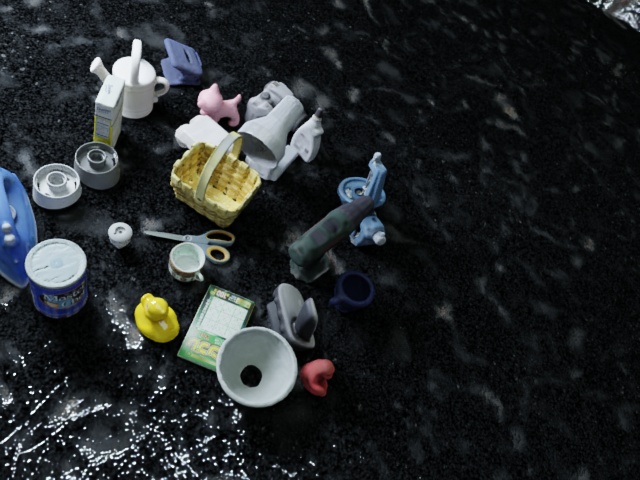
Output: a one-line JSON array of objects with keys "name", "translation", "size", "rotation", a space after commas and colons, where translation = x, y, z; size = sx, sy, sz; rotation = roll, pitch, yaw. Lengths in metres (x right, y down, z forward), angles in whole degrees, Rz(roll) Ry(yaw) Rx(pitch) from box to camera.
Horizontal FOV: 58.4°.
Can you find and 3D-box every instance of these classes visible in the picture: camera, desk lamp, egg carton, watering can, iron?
[{"name": "camera", "translation": [-0.108, -0.351, 1.549], "size": [0.137, 0.100, 0.143], "rotation": [39, 54, 6]}, {"name": "desk lamp", "translation": [-0.119, -0.245, 1.407], "size": [0.118, 0.213, 0.203], "rotation": [34, 54, 2]}, {"name": "egg carton", "translation": [-0.281, -0.242, 1.432], "size": [0.150, 0.069, 0.107], "rotation": [40, 54, 6]}, {"name": "watering can", "translation": [-0.456, -0.394, 1.381], "size": [0.173, 0.194, 0.101], "rotation": [-15, 66, -28]}, {"name": "iron", "translation": [-0.623, -0.043, 1.128], "size": [0.119, 0.141, 0.258], "rotation": [-18, 67, -29]}]

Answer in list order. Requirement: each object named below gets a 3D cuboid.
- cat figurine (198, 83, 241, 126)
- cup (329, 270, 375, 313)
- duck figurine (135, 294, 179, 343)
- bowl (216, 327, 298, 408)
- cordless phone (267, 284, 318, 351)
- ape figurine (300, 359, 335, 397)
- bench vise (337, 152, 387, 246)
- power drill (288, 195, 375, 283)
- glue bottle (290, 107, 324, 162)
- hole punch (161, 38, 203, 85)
[{"name": "cat figurine", "translation": [-0.263, -0.352, 1.477], "size": [0.128, 0.117, 0.067], "rotation": [-11, 64, -27]}, {"name": "cup", "translation": [0.059, 0.135, 1.313], "size": [0.118, 0.095, 0.091], "rotation": [-26, 72, -32]}, {"name": "duck figurine", "translation": [-0.326, 0.153, 1.156], "size": [0.104, 0.086, 0.078], "rotation": [45, 55, 10]}, {"name": "bowl", "translation": [-0.134, 0.267, 1.167], "size": [0.168, 0.074, 0.167], "rotation": [10, 57, -15]}, {"name": "cordless phone", "translation": [-0.042, 0.146, 1.210], "size": [0.094, 0.185, 0.147], "rotation": [-7, 62, -25]}, {"name": "ape figurine", "translation": [0.002, 0.280, 1.202], "size": [0.076, 0.092, 0.078], "rotation": [39, 54, 5]}, {"name": "bench vise", "translation": [0.132, -0.099, 1.411], "size": [0.122, 0.219, 0.207], "rotation": [-27, 72, -32]}, {"name": "power drill", "translation": [0.012, 0.005, 1.306], "size": [0.075, 0.208, 0.230], "rotation": [46, 55, 11]}, {"name": "glue bottle", "translation": [-0.023, -0.283, 1.494], "size": [0.078, 0.173, 0.037], "rotation": [46, 55, 11]}, {"name": "hole punch", "translation": [-0.366, -0.479, 1.533], "size": [0.101, 0.091, 0.108], "rotation": [-10, 64, -26]}]
